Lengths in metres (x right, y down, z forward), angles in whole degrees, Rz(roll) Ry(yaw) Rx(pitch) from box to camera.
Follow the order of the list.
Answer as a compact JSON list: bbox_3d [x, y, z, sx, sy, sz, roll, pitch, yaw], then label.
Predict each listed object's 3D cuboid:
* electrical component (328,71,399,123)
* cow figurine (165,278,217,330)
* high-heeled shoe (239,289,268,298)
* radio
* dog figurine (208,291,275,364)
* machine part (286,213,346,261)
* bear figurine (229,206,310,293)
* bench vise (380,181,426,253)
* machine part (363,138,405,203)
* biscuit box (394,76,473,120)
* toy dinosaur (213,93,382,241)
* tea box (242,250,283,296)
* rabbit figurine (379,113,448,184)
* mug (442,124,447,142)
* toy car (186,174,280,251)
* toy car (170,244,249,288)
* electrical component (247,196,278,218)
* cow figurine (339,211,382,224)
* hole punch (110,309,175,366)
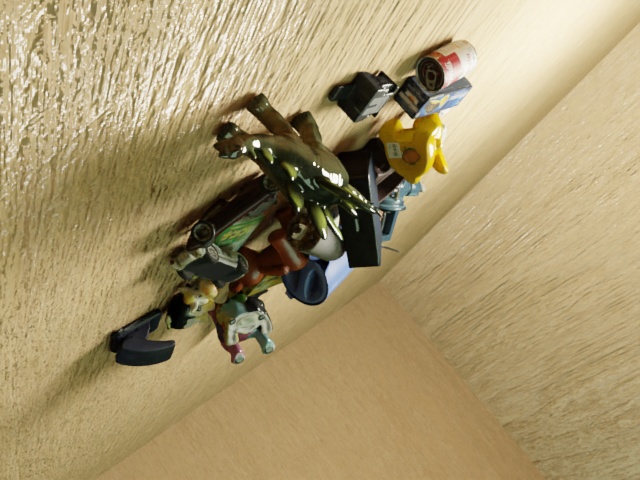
[{"bbox_3d":[0.068,-0.235,0.879,0.119,0.048,0.075,-26,161,-53],"label":"electrical component"},{"bbox_3d":[-0.276,0.134,1.133,0.098,0.068,0.167,-21,160,-35],"label":"cow figurine"},{"bbox_3d":[-0.235,0.212,1.501,0.145,0.086,0.248,-17,151,-52],"label":"high-heeled shoe"},{"bbox_3d":[0.083,-0.065,1.112,0.131,0.073,0.229,-80,163,-51],"label":"radio"},{"bbox_3d":[-0.198,0.166,1.218,0.108,0.219,0.191,-21,127,-22],"label":"dog figurine"},{"bbox_3d":[-0.002,-0.003,1.089,0.079,0.079,0.243,-42,160,10],"label":"machine part"},{"bbox_3d":[-0.125,0.027,1.147,0.196,0.131,0.120,-14,-145,22],"label":"bear figurine"},{"bbox_3d":[0.196,-0.094,1.476,0.223,0.129,0.240,-10,116,-52],"label":"bench vise"},{"bbox_3d":[0.121,-0.145,1.257,0.201,0.087,0.201,-47,166,35],"label":"machine part"},{"bbox_3d":[0.236,-0.301,1.096,0.202,0.063,0.059,-26,162,-45],"label":"biscuit box"},{"bbox_3d":[-0.009,-0.093,0.808,0.105,0.198,0.471,-41,166,19],"label":"toy dinosaur"},{"bbox_3d":[-0.126,0.070,1.332,0.098,0.068,0.169,-45,167,24],"label":"tea box"},{"bbox_3d":[0.221,-0.206,1.137,0.122,0.162,0.173,-7,-145,34],"label":"rabbit figurine"},{"bbox_3d":[0.263,-0.247,1.347,0.109,0.081,0.107,-19,146,-44],"label":"mug"},{"bbox_3d":[-0.144,-0.051,0.894,0.202,0.053,0.089,-37,-175,-11],"label":"toy car"},{"bbox_3d":[-0.202,0.045,1.010,0.073,0.056,0.201,-31,158,12],"label":"toy car"},{"bbox_3d":[-0.112,-0.067,1.000,0.063,0.021,0.094,-41,169,11],"label":"electrical component"},{"bbox_3d":[0.103,-0.051,1.553,0.127,0.085,0.195,-50,166,18],"label":"cow figurine"},{"bbox_3d":[-0.369,0.220,1.121,0.116,0.092,0.142,-27,167,-33],"label":"hole punch"}]
